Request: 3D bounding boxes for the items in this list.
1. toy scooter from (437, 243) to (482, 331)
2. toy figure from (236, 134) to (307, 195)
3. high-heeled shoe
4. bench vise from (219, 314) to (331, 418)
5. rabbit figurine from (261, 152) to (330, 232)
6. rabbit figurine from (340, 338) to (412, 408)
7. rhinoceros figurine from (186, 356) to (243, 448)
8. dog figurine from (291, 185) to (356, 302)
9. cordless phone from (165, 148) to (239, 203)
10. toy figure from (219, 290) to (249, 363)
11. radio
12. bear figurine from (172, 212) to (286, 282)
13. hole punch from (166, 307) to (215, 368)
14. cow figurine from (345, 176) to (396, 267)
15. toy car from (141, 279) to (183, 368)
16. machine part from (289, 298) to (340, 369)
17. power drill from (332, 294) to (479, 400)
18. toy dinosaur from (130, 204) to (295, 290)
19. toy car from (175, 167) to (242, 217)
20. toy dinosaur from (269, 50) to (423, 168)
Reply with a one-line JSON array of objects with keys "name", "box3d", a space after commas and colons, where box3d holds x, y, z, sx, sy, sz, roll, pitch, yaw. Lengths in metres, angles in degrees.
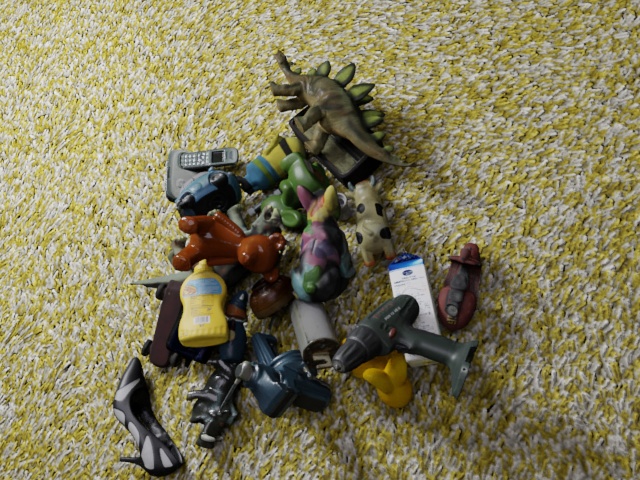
[{"name": "toy scooter", "box3d": [0.275, 0.081, 1.045, 0.075, 0.135, 0.184, 13, 75, 20]}, {"name": "toy figure", "box3d": [-0.113, -0.177, 1.300, 0.180, 0.082, 0.089, -43, 81, -10]}, {"name": "high-heeled shoe", "box3d": [-0.360, 0.374, 1.154, 0.145, 0.086, 0.248, -6, 72, 11]}, {"name": "bench vise", "box3d": [-0.092, 0.255, 1.070, 0.128, 0.223, 0.241, -63, 33, 17]}, {"name": "rabbit figurine", "box3d": [-0.057, -0.089, 1.245, 0.170, 0.121, 0.159, -38, 64, 22]}, {"name": "rabbit figurine", "box3d": [0.124, 0.242, 1.033, 0.122, 0.162, 0.173, -28, 81, -9]}, {"name": "rhinoceros figurine", "box3d": [-0.216, 0.337, 1.132, 0.112, 0.073, 0.190, 18, 73, 12]}, {"name": "dog figurine", "box3d": [-0.002, -0.003, 1.113, 0.109, 0.219, 0.191, 2, 26, 24]}, {"name": "cordless phone", "box3d": [-0.290, -0.161, 1.347, 0.184, 0.088, 0.146, -8, 67, 9]}, {"name": "toy figure", "box3d": [-0.179, 0.178, 1.131, 0.058, 0.064, 0.154, 12, 62, -21]}, {"name": "radio", "box3d": [0.043, -0.238, 1.278, 0.131, 0.073, 0.230, -40, 63, -2]}, {"name": "bear figurine", "box3d": [-0.178, 0.022, 1.089, 0.196, 0.132, 0.120, 22, 109, 14]}, {"name": "hole punch", "box3d": [-0.254, 0.209, 1.165, 0.092, 0.115, 0.142, 11, 70, 20]}, {"name": "cow figurine", "box3d": [0.107, -0.051, 1.151, 0.086, 0.127, 0.195, -13, 34, 10]}, {"name": "toy car", "box3d": [-0.337, 0.188, 1.209, 0.089, 0.053, 0.202, 15, 95, 12]}, {"name": "machine part", "box3d": [-0.013, 0.179, 1.081, 0.079, 0.079, 0.243, -33, 28, 2]}, {"name": "power drill", "box3d": [0.156, 0.192, 0.924, 0.208, 0.085, 0.232, 17, 32, 24]}, {"name": "toy dinosaur", "box3d": [-0.232, 0.051, 1.226, 0.405, 0.131, 0.192, -37, 79, 13]}, {"name": "toy car", "box3d": [-0.273, -0.107, 1.273, 0.162, 0.109, 0.103, -32, 47, -17]}, {"name": "toy dinosaur", "box3d": [0.035, -0.290, 1.208, 0.198, 0.105, 0.472, -34, 66, -4]}]
